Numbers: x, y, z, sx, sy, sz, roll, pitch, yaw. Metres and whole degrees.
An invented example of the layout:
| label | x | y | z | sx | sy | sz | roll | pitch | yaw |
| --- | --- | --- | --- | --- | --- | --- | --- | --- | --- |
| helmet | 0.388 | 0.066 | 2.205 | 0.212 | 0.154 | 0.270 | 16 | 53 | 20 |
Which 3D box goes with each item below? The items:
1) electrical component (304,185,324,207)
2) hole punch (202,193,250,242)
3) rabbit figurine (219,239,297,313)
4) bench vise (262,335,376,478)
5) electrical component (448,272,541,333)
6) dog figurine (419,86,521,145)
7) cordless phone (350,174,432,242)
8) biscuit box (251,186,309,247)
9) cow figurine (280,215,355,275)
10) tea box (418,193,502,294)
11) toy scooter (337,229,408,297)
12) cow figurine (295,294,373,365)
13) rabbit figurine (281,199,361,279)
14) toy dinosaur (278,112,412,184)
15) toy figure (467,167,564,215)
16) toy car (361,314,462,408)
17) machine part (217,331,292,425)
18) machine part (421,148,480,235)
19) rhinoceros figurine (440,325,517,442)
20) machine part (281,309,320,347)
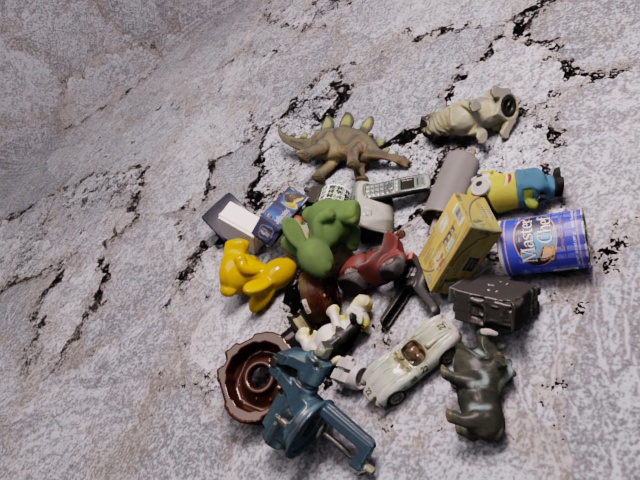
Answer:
| label | x | y | z | sx | sy | sz | roll | pitch | yaw |
| --- | --- | --- | --- | --- | --- | --- | --- | --- | --- |
| electrical component | -0.012 | -0.115 | 1.393 | 0.094 | 0.021 | 0.063 | 6 | 56 | 39 |
| hole punch | -0.241 | -0.052 | 1.449 | 0.142 | 0.092 | 0.116 | -42 | 45 | -11 |
| rabbit figurine | -0.143 | 0.078 | 1.243 | 0.173 | 0.121 | 0.162 | 0 | 43 | 11 |
| bench vise | 0.007 | 0.296 | 0.914 | 0.241 | 0.128 | 0.223 | 35 | 95 | 26 |
| electrical component | 0.291 | 0.102 | 0.915 | 0.134 | 0.058 | 0.115 | 11 | 19 | 39 |
| dog figurine | 0.348 | -0.290 | 1.259 | 0.172 | 0.121 | 0.191 | -14 | 15 | -24 |
| cordless phone | 0.162 | -0.078 | 1.196 | 0.184 | 0.088 | 0.147 | -13 | 46 | 19 |
| biscuit box | -0.094 | -0.060 | 1.297 | 0.062 | 0.059 | 0.203 | -57 | 0 | 31 |
| cow figurine | -0.007 | 0.022 | 1.214 | 0.195 | 0.085 | 0.127 | 15 | 54 | 34 |
| tea box | 0.252 | 0.010 | 0.987 | 0.068 | 0.169 | 0.098 | 7 | 43 | -15 |
| toy scooter | 0.118 | 0.040 | 1.102 | 0.184 | 0.075 | 0.135 | -26 | 28 | 47 |
| cow figurine | 0.043 | 0.181 | 1.049 | 0.167 | 0.068 | 0.098 | -37 | 47 | 5 |
| rabbit figurine | -0.002 | -0.003 | 1.088 | 0.159 | 0.121 | 0.170 | 16 | 51 | 7 |
| toy dinosaur | 0.035 | -0.248 | 1.428 | 0.472 | 0.104 | 0.198 | 15 | 55 | 32 |
| toy figure | 0.381 | -0.094 | 1.057 | 0.180 | 0.089 | 0.082 | -4 | 15 | 20 |
| toy car | 0.159 | 0.213 | 0.946 | 0.202 | 0.056 | 0.074 | -38 | 41 | -1 |
| machine part | -0.114 | 0.270 | 1.053 | 0.179 | 0.056 | 0.179 | -7 | 64 | 15 |
| machine part | 0.278 | -0.106 | 1.141 | 0.079 | 0.079 | 0.243 | 6 | 57 | 38 |
| rhinoceros figurine | 0.255 | 0.222 | 0.859 | 0.112 | 0.073 | 0.190 | -12 | 47 | 28 |
| machine part | -0.070 | 0.209 | 1.127 | 0.139 | 0.039 | 0.084 | -40 | 49 | -6 |
